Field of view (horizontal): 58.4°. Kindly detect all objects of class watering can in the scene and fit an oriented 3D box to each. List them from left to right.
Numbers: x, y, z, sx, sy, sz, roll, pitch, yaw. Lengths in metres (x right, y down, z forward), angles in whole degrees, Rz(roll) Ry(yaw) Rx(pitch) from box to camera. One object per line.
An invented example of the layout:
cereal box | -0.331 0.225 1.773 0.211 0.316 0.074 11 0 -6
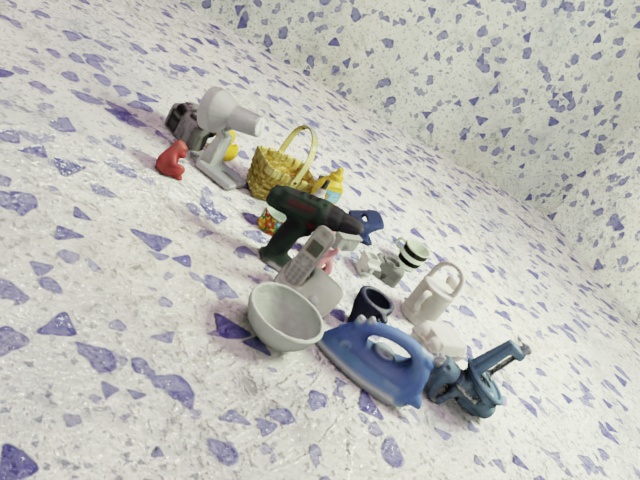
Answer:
watering can | 0.312 0.135 1.530 0.101 0.194 0.173 36 24 2

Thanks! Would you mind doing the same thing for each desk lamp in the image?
desk lamp | -0.251 -0.279 1.550 0.203 0.213 0.118 38 24 9

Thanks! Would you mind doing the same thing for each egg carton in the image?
egg carton | 0.298 0.258 1.439 0.151 0.069 0.107 12 33 -40

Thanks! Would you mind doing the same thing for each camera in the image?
camera | -0.353 -0.335 1.662 0.137 0.100 0.143 1 41 -51

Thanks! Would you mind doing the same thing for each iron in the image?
iron | 0.126 0.229 1.186 0.258 0.141 0.119 33 24 -2

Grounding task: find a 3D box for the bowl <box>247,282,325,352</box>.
bowl | -0.079 0.164 1.128 0.168 0.074 0.167 28 25 -14

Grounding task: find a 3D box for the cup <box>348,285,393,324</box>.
cup | 0.113 0.176 1.324 0.092 0.095 0.117 20 28 -30

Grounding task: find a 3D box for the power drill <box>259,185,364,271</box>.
power drill | -0.041 -0.017 1.344 0.230 0.208 0.075 33 24 -4

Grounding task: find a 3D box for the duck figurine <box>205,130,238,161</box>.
duck figurine | -0.276 -0.287 1.687 0.105 0.086 0.077 1 40 -51

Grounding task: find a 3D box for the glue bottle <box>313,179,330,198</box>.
glue bottle | -0.019 -0.093 1.553 0.078 0.173 0.037 15 31 -37

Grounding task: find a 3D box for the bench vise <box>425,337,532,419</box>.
bench vise | 0.349 0.293 1.257 0.208 0.219 0.121 19 28 -30

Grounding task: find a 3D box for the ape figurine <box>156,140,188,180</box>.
ape figurine | -0.360 -0.206 1.426 0.076 0.092 0.077 22 27 -25

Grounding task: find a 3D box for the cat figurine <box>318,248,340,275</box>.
cat figurine | 0.014 0.005 1.482 0.067 0.117 0.127 15 31 -36

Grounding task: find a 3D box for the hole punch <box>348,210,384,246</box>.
hole punch | 0.134 -0.051 1.769 0.101 0.091 0.108 22 27 -25

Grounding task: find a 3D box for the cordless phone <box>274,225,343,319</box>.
cordless phone | -0.002 0.072 1.259 0.147 0.185 0.094 38 24 7
